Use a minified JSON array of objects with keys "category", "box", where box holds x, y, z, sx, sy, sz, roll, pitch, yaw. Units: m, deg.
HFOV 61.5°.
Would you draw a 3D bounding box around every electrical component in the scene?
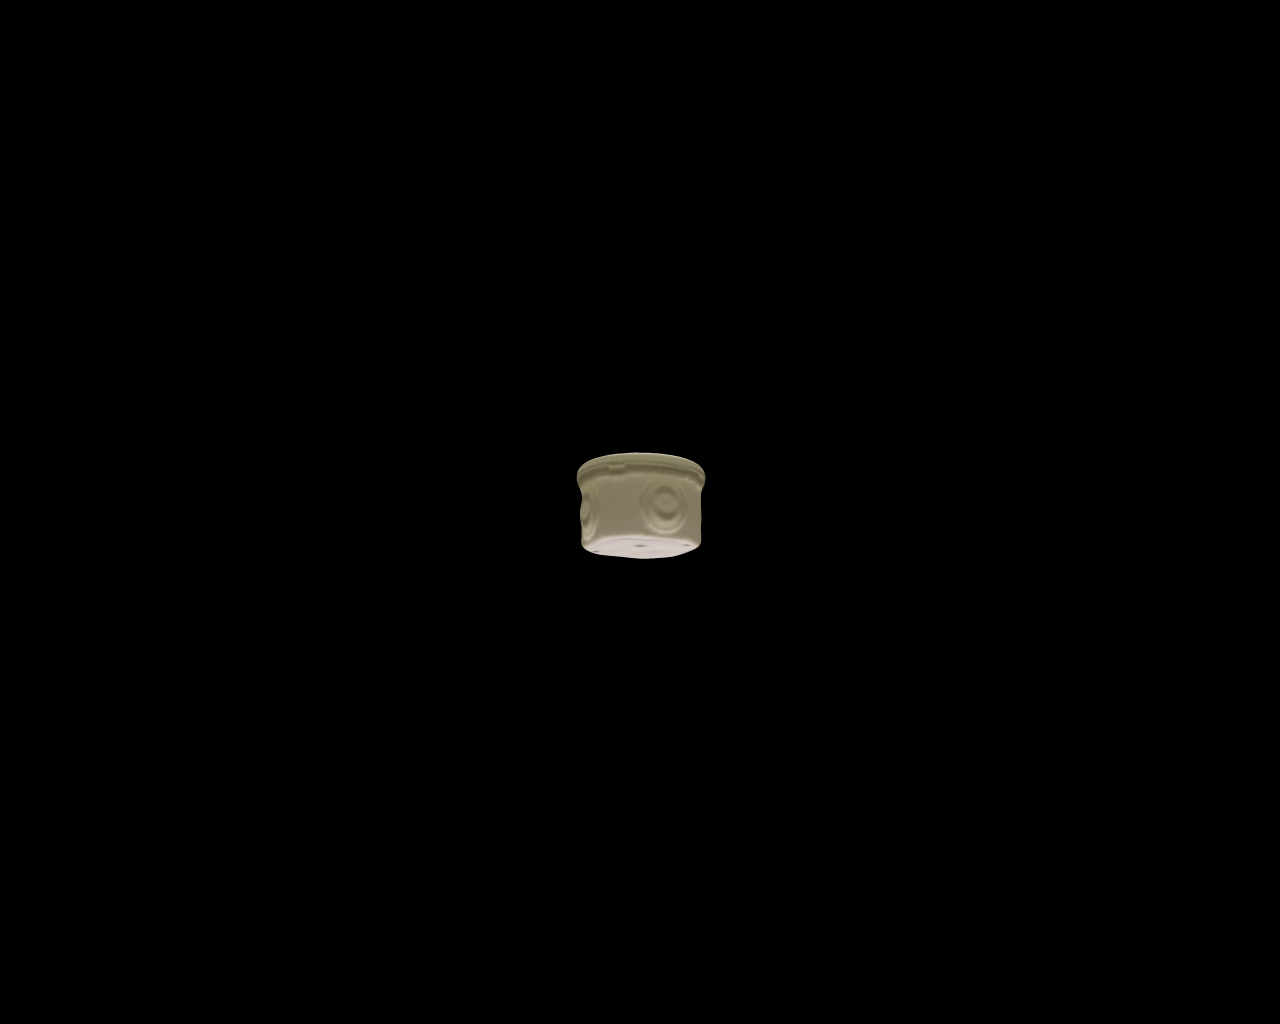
[{"category":"electrical component","box":[0.001,-0.003,0.650,0.080,0.051,0.080,0,-14,0]}]
